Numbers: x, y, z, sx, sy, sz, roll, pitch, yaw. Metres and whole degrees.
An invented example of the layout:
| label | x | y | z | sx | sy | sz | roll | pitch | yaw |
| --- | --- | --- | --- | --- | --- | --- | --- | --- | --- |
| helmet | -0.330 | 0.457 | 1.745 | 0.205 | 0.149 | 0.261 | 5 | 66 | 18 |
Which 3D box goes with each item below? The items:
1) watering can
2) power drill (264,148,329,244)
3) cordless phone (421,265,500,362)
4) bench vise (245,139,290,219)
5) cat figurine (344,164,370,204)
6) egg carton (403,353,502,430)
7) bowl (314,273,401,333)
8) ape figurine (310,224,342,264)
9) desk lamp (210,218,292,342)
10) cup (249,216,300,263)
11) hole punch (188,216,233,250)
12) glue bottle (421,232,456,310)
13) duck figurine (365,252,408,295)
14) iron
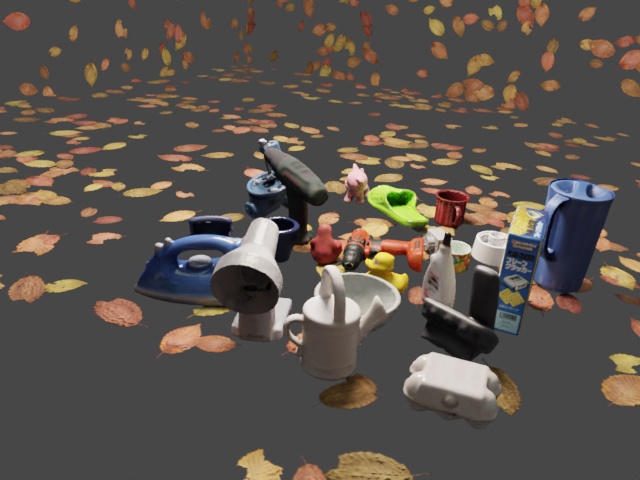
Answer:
| label | x | y | z | sx | sy | sz | roll | pitch | yaw |
| --- | --- | --- | --- | --- | --- | --- | --- | --- | --- |
| watering can | 0.027 | 0.132 | 0.980 | 0.173 | 0.194 | 0.100 | -15 | 31 | -33 |
| power drill | -0.070 | -0.105 | 1.436 | 0.076 | 0.208 | 0.228 | -18 | 33 | -37 |
| cordless phone | 0.264 | 0.116 | 1.055 | 0.147 | 0.185 | 0.094 | 24 | 33 | 36 |
| bench vise | -0.119 | -0.181 | 1.571 | 0.121 | 0.220 | 0.208 | 18 | 30 | 27 |
| cat figurine | 0.112 | -0.173 | 1.701 | 0.067 | 0.118 | 0.128 | 10 | 27 | 13 |
| egg carton | 0.213 | 0.242 | 0.922 | 0.150 | 0.069 | 0.107 | 12 | 27 | 16 |
| bowl | 0.071 | 0.134 | 1.117 | 0.167 | 0.075 | 0.167 | 3 | 26 | -1 |
| ape figurine | 0.012 | 0.005 | 1.354 | 0.077 | 0.092 | 0.076 | 14 | 28 | 20 |
| desk lamp | -0.117 | 0.081 | 1.043 | 0.118 | 0.214 | 0.203 | 6 | 26 | 5 |
| cup | -0.108 | 0.003 | 1.339 | 0.117 | 0.095 | 0.091 | 6 | 26 | 4 |
| hole punch | -0.267 | -0.033 | 1.395 | 0.109 | 0.091 | 0.101 | -1 | 26 | -10 |
| glue bottle | 0.250 | 0.062 | 1.177 | 0.037 | 0.173 | 0.078 | -11 | 30 | -27 |
| duck figurine | 0.142 | 0.070 | 1.246 | 0.104 | 0.086 | 0.077 | 8 | 26 | 9 |
| iron | -0.254 | 0.048 | 1.174 | 0.258 | 0.141 | 0.118 | 1 | 26 | -6 |
